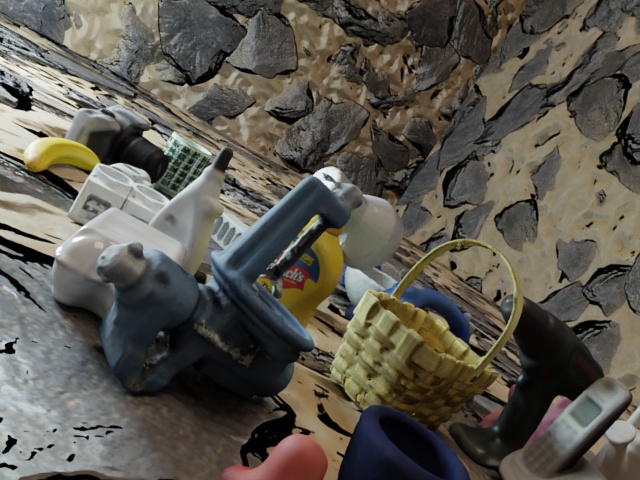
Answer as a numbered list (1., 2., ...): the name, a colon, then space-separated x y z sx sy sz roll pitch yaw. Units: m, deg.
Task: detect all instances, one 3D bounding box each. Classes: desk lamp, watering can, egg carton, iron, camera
1. desk lamp: 0.008 0.003 0.881 0.204 0.213 0.117 23 12 -46
2. watering can: 0.486 0.322 0.860 0.100 0.194 0.174 39 11 38
3. egg carton: -0.187 0.026 0.549 0.107 0.069 0.150 30 9 -13
4. iron: 0.172 0.145 0.909 0.259 0.141 0.118 27 10 -33
5. camera: -0.332 -0.164 0.980 0.136 0.101 0.143 34 9 8

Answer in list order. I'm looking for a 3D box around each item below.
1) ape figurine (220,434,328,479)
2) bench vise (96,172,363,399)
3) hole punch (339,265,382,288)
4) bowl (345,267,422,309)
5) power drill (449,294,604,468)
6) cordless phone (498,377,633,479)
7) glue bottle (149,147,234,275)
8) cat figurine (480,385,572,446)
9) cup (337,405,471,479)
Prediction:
1. ape figurine: -0.026 0.155 0.332 0.077 0.092 0.076 37 10 29
2. bench vise: -0.059 0.033 0.465 0.121 0.219 0.208 37 10 30
3. hole punch: 0.089 0.063 1.233 0.109 0.091 0.100 27 10 -31
4. bowl: 0.108 0.110 1.099 0.167 0.074 0.167 32 9 -5
5. power drill: 0.267 0.195 0.746 0.230 0.208 0.075 28 10 -28
6. cordless phone: 0.301 0.250 0.643 0.094 0.185 0.147 29 9 -20
7. glue bottle: -0.146 -0.030 0.659 0.078 0.173 0.037 36 9 22
8. cat figurine: 0.320 0.267 0.835 0.127 0.117 0.067 37 10 28
9. cup: 0.058 0.191 0.412 0.117 0.095 0.092 35 9 14
